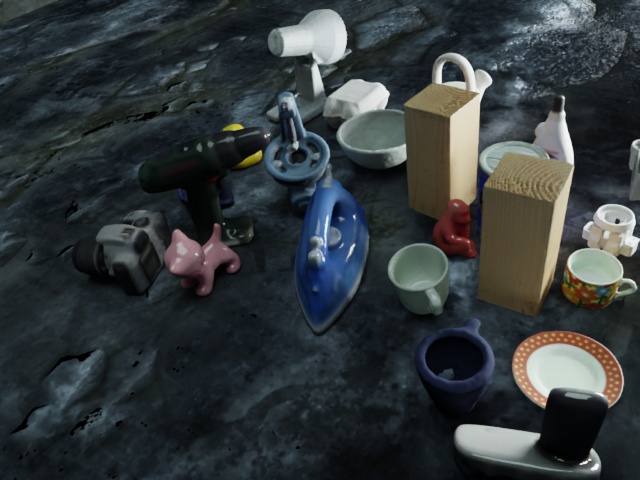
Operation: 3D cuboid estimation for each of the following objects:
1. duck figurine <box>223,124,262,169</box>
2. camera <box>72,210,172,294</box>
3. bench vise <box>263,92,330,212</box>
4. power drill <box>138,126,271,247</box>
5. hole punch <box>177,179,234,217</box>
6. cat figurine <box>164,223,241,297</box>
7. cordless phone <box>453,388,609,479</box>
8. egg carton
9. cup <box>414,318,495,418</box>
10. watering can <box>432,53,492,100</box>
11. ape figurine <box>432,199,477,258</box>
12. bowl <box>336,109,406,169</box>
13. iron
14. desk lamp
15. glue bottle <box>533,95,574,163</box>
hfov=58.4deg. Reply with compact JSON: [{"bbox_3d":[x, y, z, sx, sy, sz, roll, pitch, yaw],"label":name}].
[{"bbox_3d":[-0.180,-0.203,1.209,0.104,0.086,0.077,-7,40,4],"label":"duck figurine"},{"bbox_3d":[-0.346,0.010,0.984,0.136,0.101,0.143,1,42,14],"label":"camera"},{"bbox_3d":[-0.061,-0.186,1.060,0.121,0.220,0.206,-22,42,-13],"label":"bench vise"},{"bbox_3d":[-0.179,-0.088,0.979,0.229,0.209,0.075,-9,40,2],"label":"power drill"},{"bbox_3d":[-0.229,-0.112,1.109,0.101,0.091,0.108,-20,41,-11],"label":"hole punch"},{"bbox_3d":[-0.198,0.025,0.922,0.067,0.118,0.128,21,49,32],"label":"cat figurine"},{"bbox_3d":[0.212,0.196,0.584,0.147,0.185,0.094,2,42,15],"label":"cordless phone"},{"bbox_3d":[0.081,-0.304,1.285,0.107,0.069,0.150,20,49,31],"label":"egg carton"},{"bbox_3d":[0.169,0.161,0.703,0.091,0.095,0.118,16,47,27],"label":"cup"},{"bbox_3d":[0.262,-0.273,1.113,0.100,0.194,0.173,15,46,27],"label":"watering can"},{"bbox_3d":[0.217,-0.024,0.911,0.076,0.092,0.078,14,46,26],"label":"ape figurine"},{"bbox_3d":[0.120,-0.190,1.139,0.167,0.075,0.167,-6,40,5],"label":"bowl"},{"bbox_3d":[0.008,0.003,0.885,0.118,0.142,0.258,-1,41,11],"label":"iron"},{"bbox_3d":[-0.034,-0.397,1.305,0.117,0.214,0.204,27,53,36],"label":"desk lamp"},{"bbox_3d":[0.397,-0.169,0.979,0.077,0.173,0.037,16,47,28],"label":"glue bottle"}]
